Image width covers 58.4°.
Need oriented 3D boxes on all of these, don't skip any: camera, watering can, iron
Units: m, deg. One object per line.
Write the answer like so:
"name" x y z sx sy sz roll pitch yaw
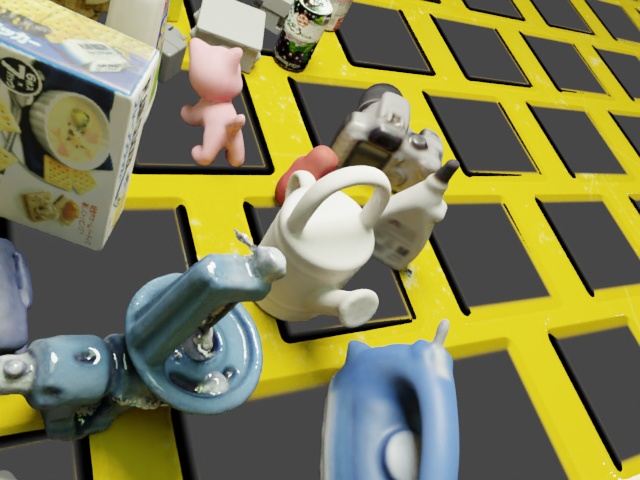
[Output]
"camera" 0.099 -0.152 0.782 0.143 0.100 0.137 23 50 -12
"watering can" 0.007 0.002 0.560 0.101 0.194 0.172 -27 73 -39
"iron" 0.077 0.198 0.493 0.119 0.141 0.258 17 51 -16

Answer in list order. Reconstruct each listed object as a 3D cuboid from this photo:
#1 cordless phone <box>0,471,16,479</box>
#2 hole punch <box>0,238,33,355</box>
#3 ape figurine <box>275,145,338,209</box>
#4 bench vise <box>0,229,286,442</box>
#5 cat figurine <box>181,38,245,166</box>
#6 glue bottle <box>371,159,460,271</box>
"cordless phone" -0.231 0.165 0.322 0.148 0.185 0.094 14 52 -19
"hole punch" -0.280 0.043 0.446 0.101 0.091 0.108 -6 61 -31
"ape figurine" -0.008 -0.073 0.674 0.076 0.092 0.077 3 56 -26
"bench vise" -0.116 0.083 0.419 0.208 0.219 0.121 -24 71 -38
"cat figurine" -0.116 -0.168 0.666 0.067 0.117 0.127 -8 62 -32
"glue bottle" 0.107 -0.033 0.652 0.078 0.173 0.037 32 48 -4
